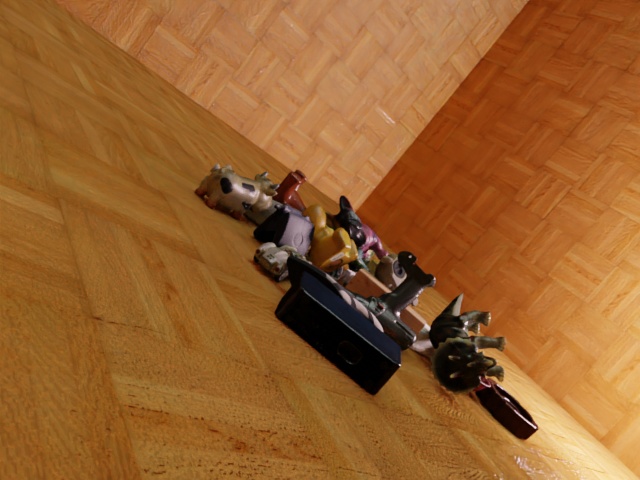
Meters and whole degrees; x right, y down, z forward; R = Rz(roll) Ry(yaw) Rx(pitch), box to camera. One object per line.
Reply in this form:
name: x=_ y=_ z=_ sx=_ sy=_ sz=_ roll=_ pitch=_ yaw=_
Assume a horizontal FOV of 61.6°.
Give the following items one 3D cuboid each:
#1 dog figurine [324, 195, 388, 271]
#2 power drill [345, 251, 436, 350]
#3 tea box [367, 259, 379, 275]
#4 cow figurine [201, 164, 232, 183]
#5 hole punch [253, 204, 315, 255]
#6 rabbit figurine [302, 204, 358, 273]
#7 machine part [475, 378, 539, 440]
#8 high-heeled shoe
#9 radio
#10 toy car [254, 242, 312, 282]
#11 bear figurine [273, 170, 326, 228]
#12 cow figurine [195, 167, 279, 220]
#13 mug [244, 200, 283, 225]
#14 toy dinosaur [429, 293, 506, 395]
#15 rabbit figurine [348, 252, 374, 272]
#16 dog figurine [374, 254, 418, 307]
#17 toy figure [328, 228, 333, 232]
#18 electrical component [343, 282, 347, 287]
dog figurine: x=0.084 y=-0.022 z=1.478 sx=0.219 sy=0.108 sz=0.192 roll=54 pitch=-1 yaw=-23
power drill: x=0.155 y=0.123 z=1.227 sx=0.232 sy=0.207 sz=0.086 roll=44 pitch=-23 yaw=-8
tea box: x=0.177 y=0.122 z=1.682 sx=0.068 sy=0.098 sz=0.169 roll=43 pitch=7 yaw=20
cow figurine: x=-0.233 y=-0.142 z=1.397 sx=0.098 sy=0.068 sz=0.167 roll=45 pitch=12 yaw=4
hole punch: x=-0.073 y=-0.009 z=1.245 sx=0.142 sy=0.116 sz=0.092 roll=30 pitch=20 yaw=-48
rabbit figurine: x=-0.003 y=-0.004 z=1.362 sx=0.121 sy=0.162 sz=0.173 roll=20 pitch=42 yaw=-62
machine part: x=0.505 y=0.456 z=1.453 sx=0.179 sy=0.056 sz=0.179 roll=39 pitch=9 yaw=-7
high-heeled shoe: x=0.037 y=0.117 z=1.077 sx=0.248 sy=0.086 sz=0.145 roll=54 pitch=22 yaw=3
radio: x=0.034 y=0.158 z=0.934 sx=0.229 sy=0.073 sz=0.131 roll=37 pitch=9 yaw=0
toy car: x=-0.074 y=0.044 z=1.124 sx=0.073 sy=0.056 sz=0.201 roll=42 pitch=8 yaw=15
bear figurine: x=-0.039 y=-0.082 z=1.480 sx=0.196 sy=0.132 sz=0.120 roll=42 pitch=15 yaw=3
cow figurine: x=-0.183 y=-0.116 z=1.273 sx=0.086 sy=0.127 sz=0.194 roll=48 pitch=14 yaw=34
mug: x=-0.146 y=-0.079 z=1.403 sx=0.107 sy=0.080 sz=0.110 roll=29 pitch=19 yaw=-9
toy dinosaur: x=0.348 y=0.251 z=1.369 sx=0.192 sy=0.131 sz=0.405 roll=3 pitch=21 yaw=-8
rabbit figurine: x=0.104 y=0.042 z=1.702 sx=0.170 sy=0.159 sz=0.121 roll=52 pitch=-10 yaw=-32
dog figurine: x=0.167 y=0.110 z=1.466 sx=0.191 sy=0.121 sz=0.172 roll=-11 pitch=-62 yaw=46
toy figure: x=0.037 y=-0.010 z=1.851 sx=0.089 sy=0.082 sz=0.180 roll=28 pitch=9 yaw=19
electrical component: x=0.105 y=0.149 z=1.475 sx=0.094 sy=0.021 sz=0.063 roll=33 pitch=9 yaw=-32
